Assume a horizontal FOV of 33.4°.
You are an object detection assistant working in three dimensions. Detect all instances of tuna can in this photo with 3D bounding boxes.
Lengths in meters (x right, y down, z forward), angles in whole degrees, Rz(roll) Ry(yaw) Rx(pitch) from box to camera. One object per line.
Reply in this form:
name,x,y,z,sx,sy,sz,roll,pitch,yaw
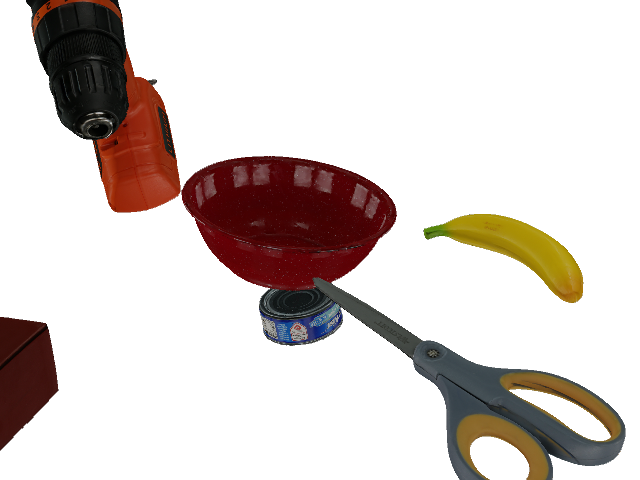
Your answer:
tuna can,-0.021,0.073,1.117,0.086,0.034,0.086,-9,26,4

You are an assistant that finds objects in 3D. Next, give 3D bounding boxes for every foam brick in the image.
foam brick,-0.209,0.089,0.666,0.053,0.051,0.078,7,29,21

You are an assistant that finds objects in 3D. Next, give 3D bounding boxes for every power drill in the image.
power drill,-0.137,-0.099,0.686,0.057,0.184,0.187,-13,-32,-3

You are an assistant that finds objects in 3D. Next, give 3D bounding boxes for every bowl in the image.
bowl,-0.025,-0.008,0.809,0.162,0.055,0.162,5,27,-3

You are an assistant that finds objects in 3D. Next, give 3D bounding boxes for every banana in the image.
banana,0.191,0.011,1.039,0.069,0.037,0.198,-38,37,-22

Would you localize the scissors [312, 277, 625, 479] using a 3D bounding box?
scissors,0.056,0.077,0.559,0.202,0.016,0.096,20,42,27
